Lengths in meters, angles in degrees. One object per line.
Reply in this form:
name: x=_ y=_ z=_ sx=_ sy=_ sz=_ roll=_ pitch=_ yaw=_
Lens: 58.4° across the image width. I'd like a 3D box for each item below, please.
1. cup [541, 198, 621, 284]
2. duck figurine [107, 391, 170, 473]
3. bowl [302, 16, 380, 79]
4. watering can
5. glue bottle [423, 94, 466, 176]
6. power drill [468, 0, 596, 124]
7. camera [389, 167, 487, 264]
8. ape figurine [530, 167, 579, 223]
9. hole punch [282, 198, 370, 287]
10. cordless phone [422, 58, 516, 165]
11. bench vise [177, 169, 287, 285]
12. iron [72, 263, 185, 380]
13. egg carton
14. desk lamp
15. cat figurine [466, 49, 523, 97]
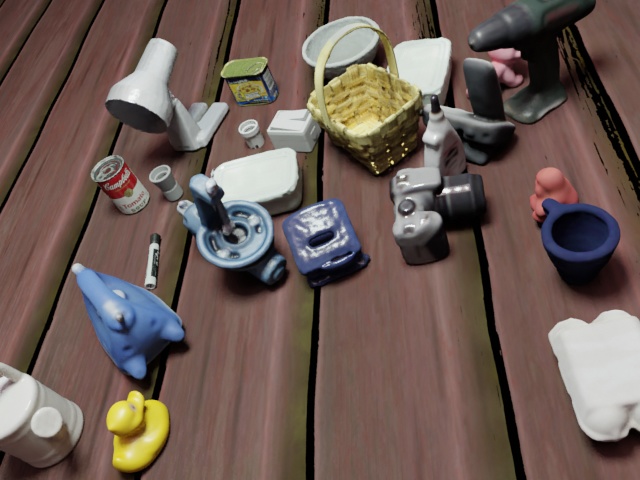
cup: x=0.332 y=0.006 z=0.756 sx=0.091 sy=0.095 sz=0.117 roll=-28 pitch=48 yaw=-2
duck figurine: x=-0.261 y=0.259 z=0.787 sx=0.077 sy=0.086 sz=0.104 roll=1 pitch=54 yaw=22
bowl: x=0.051 y=-0.387 z=1.195 sx=0.167 sy=0.075 sz=0.167 roll=-11 pitch=50 yaw=13
watering can: x=-0.422 y=0.236 z=0.795 sx=0.172 sy=0.194 sz=0.101 roll=-11 pitch=50 yaw=13
glue bottle: x=0.187 y=-0.155 z=0.889 sx=0.037 sy=0.173 sz=0.078 roll=26 pitch=65 yaw=35
power drill: x=0.340 y=-0.298 z=0.921 sx=0.230 sy=0.209 sz=0.075 roll=-36 pitch=49 yaw=-9
camera: x=0.178 y=-0.053 z=0.859 sx=0.136 sy=0.101 sz=0.143 roll=-8 pitch=51 yaw=15
ape figurine: x=0.330 y=-0.069 z=0.819 sx=0.075 sy=0.092 sz=0.078 roll=25 pitch=65 yaw=35
hole punch: x=0.008 y=0.003 z=0.886 sx=0.108 sy=0.091 sz=0.101 roll=-24 pitch=48 yaw=2
cordless phone: x=0.232 y=-0.225 z=0.920 sx=0.147 sy=0.185 sz=0.094 roll=22 pitch=63 yaw=33
bench vise: x=-0.169 y=-0.025 z=0.890 sx=0.206 sy=0.220 sz=0.121 roll=7 pitch=56 yaw=26
iron: x=-0.332 y=0.100 z=0.905 sx=0.257 sy=0.142 sz=0.119 roll=31 pitch=69 yaw=37
egg carton: x=0.332 y=0.153 z=0.655 sx=0.107 sy=0.070 sz=0.150 roll=-14 pitch=49 yaw=10
desk lamp: x=-0.307 y=-0.277 z=1.151 sx=0.117 sy=0.214 sz=0.203 roll=6 pitch=56 yaw=26
cat figurine: x=0.313 y=-0.321 z=1.011 sx=0.128 sy=0.118 sz=0.067 roll=-40 pitch=50 yaw=-13
